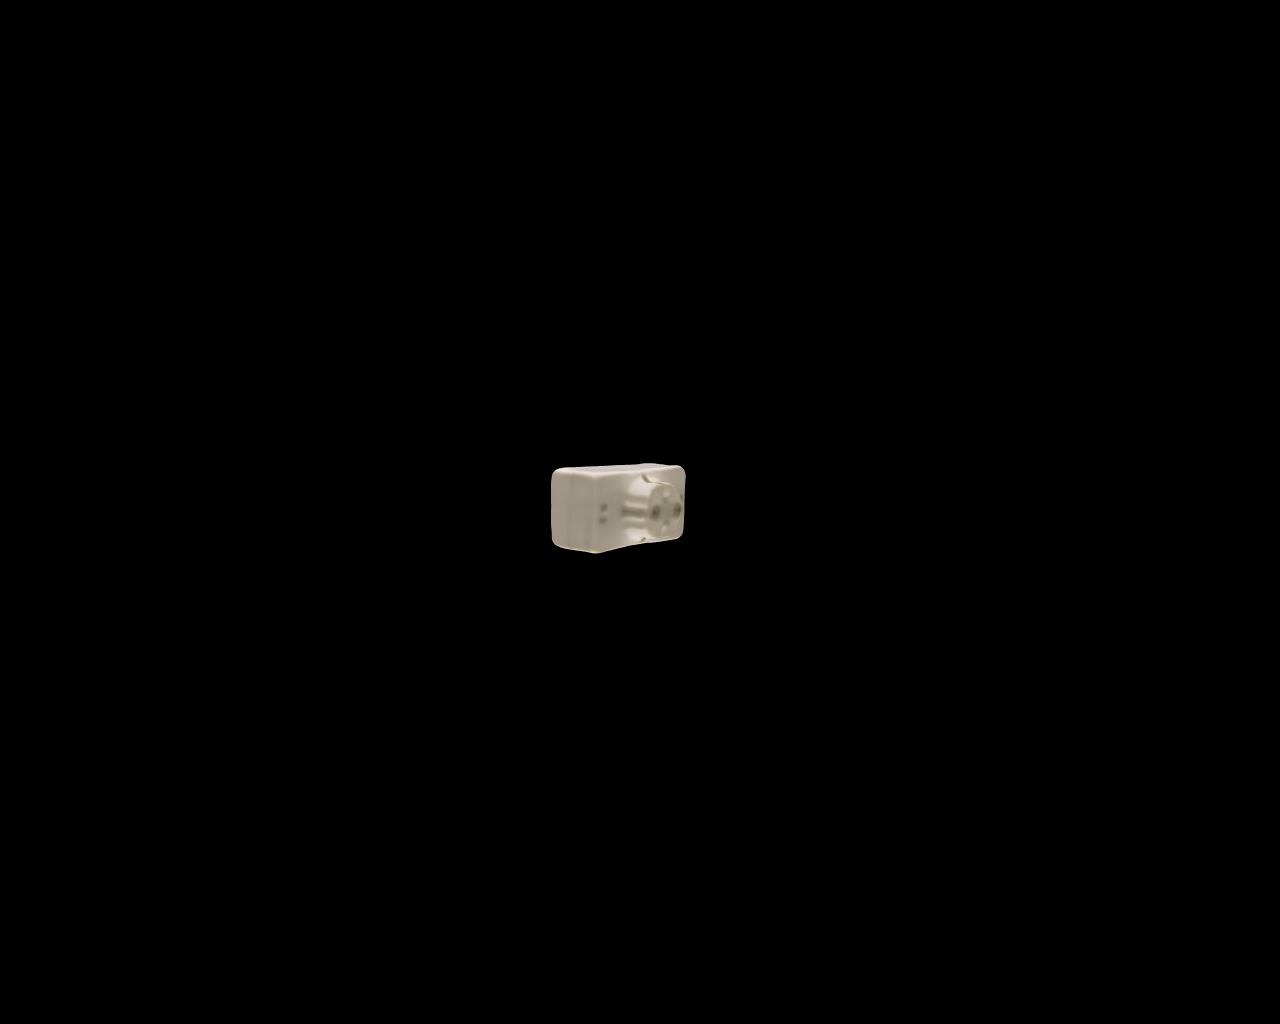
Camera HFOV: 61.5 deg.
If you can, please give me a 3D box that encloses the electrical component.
[{"bbox_3d":[0.001,-0.003,0.650,0.076,0.047,0.083,6,9,43],"label":"electrical component"}]
